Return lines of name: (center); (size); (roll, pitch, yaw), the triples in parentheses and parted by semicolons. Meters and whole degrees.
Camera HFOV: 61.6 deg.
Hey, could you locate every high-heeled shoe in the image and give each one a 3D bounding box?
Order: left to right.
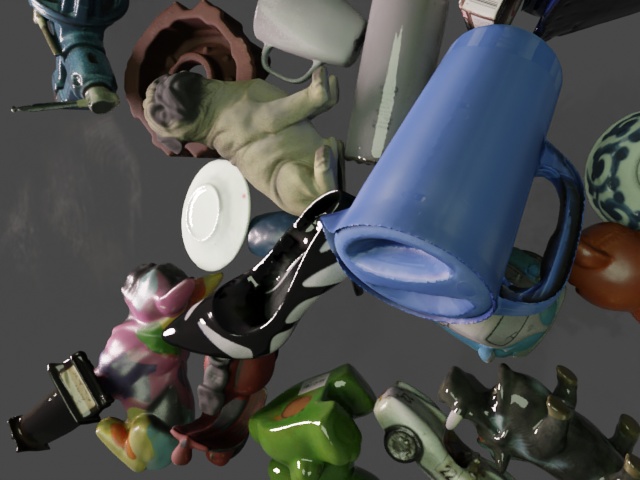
high-heeled shoe: (-0.060, 0.037, 0.518); (0.249, 0.145, 0.086); (-18, 46, 3)

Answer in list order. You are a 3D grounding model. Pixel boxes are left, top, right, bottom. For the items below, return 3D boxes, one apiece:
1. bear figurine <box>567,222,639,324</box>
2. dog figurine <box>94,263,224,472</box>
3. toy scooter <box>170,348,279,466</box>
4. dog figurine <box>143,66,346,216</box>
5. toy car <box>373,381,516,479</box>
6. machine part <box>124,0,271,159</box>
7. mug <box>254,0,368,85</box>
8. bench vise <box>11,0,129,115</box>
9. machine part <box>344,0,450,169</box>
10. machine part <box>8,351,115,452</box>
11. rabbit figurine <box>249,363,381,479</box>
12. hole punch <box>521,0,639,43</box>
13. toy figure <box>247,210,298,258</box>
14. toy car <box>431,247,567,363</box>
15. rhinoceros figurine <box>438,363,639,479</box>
bear figurine: (0.303, 0.041, 0.445); (0.132, 0.120, 0.196); (-42, 74, 14)
dog figurine: (-0.182, 0.135, 0.637); (0.192, 0.108, 0.219); (44, 104, 14)
toy scooter: (-0.109, 0.177, 0.594); (0.075, 0.135, 0.183); (17, 98, 21)
dog figurine: (-0.074, -0.088, 0.543); (0.191, 0.121, 0.172); (-5, 89, 10)
toy car: (0.137, 0.226, 0.537); (0.202, 0.073, 0.056); (41, 107, 14)
machine part: (-0.143, -0.182, 0.628); (0.180, 0.056, 0.179); (1, 94, 22)
mug: (-0.010, -0.216, 0.564); (0.107, 0.081, 0.109); (27, 98, 8)
bench vise: (-0.272, -0.269, 0.610); (0.240, 0.129, 0.224); (-51, 46, 47)
machine part: (0.075, -0.157, 0.535); (0.079, 0.079, 0.243); (14, 97, 19)
machine part: (-0.293, 0.187, 0.603); (0.139, 0.039, 0.084); (-41, 83, 17)
rabbit figurine: (0.005, 0.247, 0.568); (0.159, 0.121, 0.170); (-27, 98, 14)
hole punch: (0.230, -0.236, 0.449); (0.116, 0.142, 0.092); (-19, 88, 7)
toy figure: (-0.001, -0.004, 0.585); (0.155, 0.058, 0.064); (3, 100, 15)
toy car: (0.146, 0.045, 0.509); (0.162, 0.103, 0.109); (31, 102, 14)
rhinoceros figurine: (0.206, 0.177, 0.509); (0.190, 0.073, 0.112); (31, 124, 8)
